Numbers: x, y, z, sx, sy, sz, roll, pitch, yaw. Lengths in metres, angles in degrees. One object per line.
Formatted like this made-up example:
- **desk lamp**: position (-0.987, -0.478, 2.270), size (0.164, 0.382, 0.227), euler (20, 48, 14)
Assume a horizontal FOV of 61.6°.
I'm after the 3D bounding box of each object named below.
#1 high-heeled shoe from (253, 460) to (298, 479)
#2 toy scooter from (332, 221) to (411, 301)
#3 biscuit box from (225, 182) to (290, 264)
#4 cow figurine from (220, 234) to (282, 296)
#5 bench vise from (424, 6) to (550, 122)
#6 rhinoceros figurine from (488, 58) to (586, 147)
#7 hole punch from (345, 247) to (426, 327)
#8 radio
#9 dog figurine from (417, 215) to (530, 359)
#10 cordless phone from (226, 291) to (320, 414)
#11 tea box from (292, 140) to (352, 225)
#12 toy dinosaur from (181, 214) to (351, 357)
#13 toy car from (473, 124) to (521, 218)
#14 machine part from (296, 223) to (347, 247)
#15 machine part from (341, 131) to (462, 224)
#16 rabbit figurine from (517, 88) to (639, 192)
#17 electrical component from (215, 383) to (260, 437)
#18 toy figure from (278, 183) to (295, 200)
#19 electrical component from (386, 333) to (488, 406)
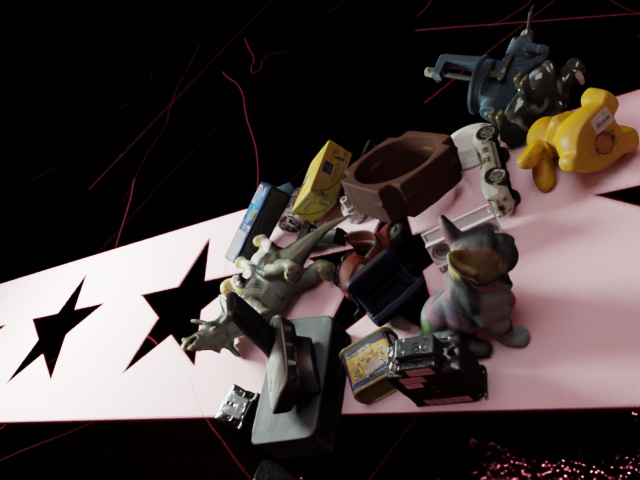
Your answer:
- **high-heeled shoe**: position (-0.064, 0.448, 0.782), size (0.249, 0.086, 0.145), euler (-140, 64, -70)
- **toy scooter**: position (0.081, 0.033, 1.025), size (0.135, 0.075, 0.184), euler (14, 61, 47)
- **biscuit box**: position (-0.146, -0.033, 1.256), size (0.059, 0.062, 0.202), euler (26, 90, 52)
- **cow figurine**: position (-0.143, 0.073, 1.194), size (0.167, 0.068, 0.098), euler (-51, 44, -9)
- **bench vise**: position (0.340, -0.354, 1.115), size (0.241, 0.128, 0.223), euler (19, 85, 30)
- **rhinoceros figurine**: position (0.404, -0.259, 0.995), size (0.190, 0.112, 0.073), euler (-49, 7, 14)
- **hole punch**: position (0.120, 0.092, 0.905), size (0.142, 0.115, 0.092), euler (-44, 55, -5)
- **radio**: position (-0.027, 0.245, 0.919), size (0.131, 0.073, 0.230), euler (-15, 47, 30)
- **dog figurine**: position (0.200, 0.068, 0.767), size (0.192, 0.219, 0.108), euler (-22, 39, 24)
- **cordless phone**: position (-0.084, 0.168, 0.832), size (0.089, 0.184, 0.147), euler (-26, 41, 13)
- **tea box**: position (0.006, -0.131, 1.218), size (0.098, 0.068, 0.170), euler (-45, 21, 47)
- **toy dinosaur**: position (-0.100, 0.098, 1.094), size (0.192, 0.131, 0.405), euler (19, 62, 48)
- **toy car**: position (0.314, -0.130, 0.971), size (0.056, 0.073, 0.202), euler (-21, 44, 26)
- **machine part**: position (-0.002, -0.004, 1.164), size (0.139, 0.039, 0.084), euler (-2, 46, 42)
- **machine part**: position (0.162, -0.126, 1.063), size (0.201, 0.087, 0.201), euler (-36, 29, -17)
- **rabbit figurine**: position (0.413, -0.160, 0.908), size (0.162, 0.121, 0.173), euler (-51, 23, 4)
- **electrical component**: position (-0.153, 0.308, 0.990), size (0.119, 0.047, 0.075), euler (8, 59, 44)
- **toy figure**: position (-0.121, -0.079, 1.330), size (0.154, 0.064, 0.058), euler (-38, 82, 5)
- **electrical component**: position (0.161, 0.182, 0.759), size (0.115, 0.134, 0.058), euler (-16, 45, 28)
